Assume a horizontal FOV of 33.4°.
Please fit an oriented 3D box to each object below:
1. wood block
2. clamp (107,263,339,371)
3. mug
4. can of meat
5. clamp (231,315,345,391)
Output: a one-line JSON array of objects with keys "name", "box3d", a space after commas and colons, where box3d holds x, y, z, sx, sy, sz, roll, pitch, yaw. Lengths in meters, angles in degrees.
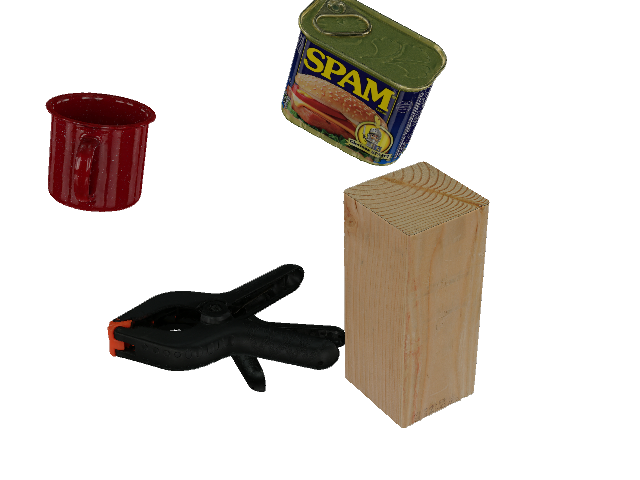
[{"name": "wood block", "box3d": [0.081, 0.049, 0.941, 0.090, 0.206, 0.091, -21, 38, -28]}, {"name": "clamp", "box3d": [-0.076, 0.059, 0.827, 0.171, 0.039, 0.120, 1, 27, -8]}, {"name": "mug", "box3d": [-0.193, -0.071, 0.918, 0.093, 0.081, 0.117, 7, 23, -6]}, {"name": "can of meat", "box3d": [0.026, -0.110, 0.750, 0.102, 0.084, 0.057, 30, 50, 9]}, {"name": "clamp", "box3d": [-0.097, 0.116, 1.259, 0.210, 0.036, 0.164, 14, 23, 27]}]
